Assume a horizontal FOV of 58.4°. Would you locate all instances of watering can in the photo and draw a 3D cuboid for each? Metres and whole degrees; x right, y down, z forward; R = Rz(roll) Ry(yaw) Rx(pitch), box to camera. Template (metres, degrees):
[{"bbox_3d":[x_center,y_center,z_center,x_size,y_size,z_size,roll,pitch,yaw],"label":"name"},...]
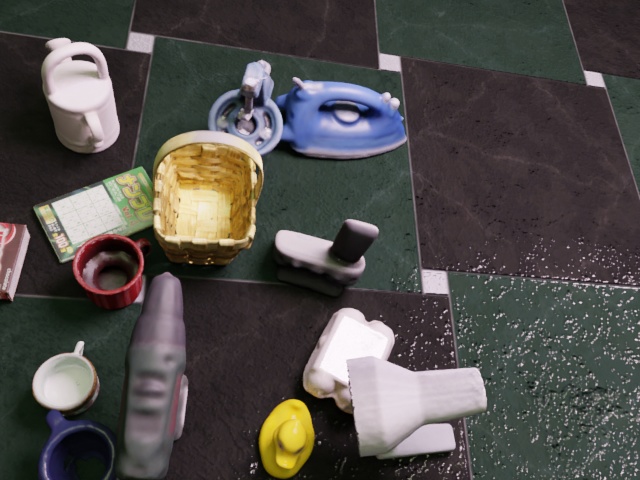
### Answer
[{"bbox_3d":[-0.379,-0.235,0.891,0.172,0.194,0.101,39,61,8],"label":"watering can"}]

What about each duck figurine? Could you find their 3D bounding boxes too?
[{"bbox_3d":[-0.040,0.265,0.777,0.077,0.086,0.104,17,60,-5],"label":"duck figurine"}]

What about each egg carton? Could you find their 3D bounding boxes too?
[{"bbox_3d":[0.043,0.177,0.852,0.107,0.069,0.150,27,60,1],"label":"egg carton"}]

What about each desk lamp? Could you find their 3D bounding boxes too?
[{"bbox_3d":[0.115,0.223,0.763,0.203,0.213,0.118,-1,63,-14],"label":"desk lamp"}]

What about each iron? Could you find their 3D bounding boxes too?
[{"bbox_3d":[0.053,-0.229,1.024,0.259,0.141,0.118,2,63,-13],"label":"iron"}]

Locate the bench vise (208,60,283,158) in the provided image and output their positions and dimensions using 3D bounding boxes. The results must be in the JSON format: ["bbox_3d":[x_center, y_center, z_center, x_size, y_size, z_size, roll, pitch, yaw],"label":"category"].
[{"bbox_3d":[-0.123,-0.231,0.937,0.122,0.219,0.207,-2,64,-14],"label":"bench vise"}]

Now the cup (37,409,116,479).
[{"bbox_3d":[-0.298,0.267,0.707,0.092,0.095,0.117,-34,75,-26],"label":"cup"}]

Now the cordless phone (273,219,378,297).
[{"bbox_3d":[0.008,0.003,0.867,0.147,0.185,0.094,13,61,-7],"label":"cordless phone"}]

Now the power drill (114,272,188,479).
[{"bbox_3d":[-0.204,0.181,0.710,0.076,0.208,0.229,5,62,-11],"label":"power drill"}]
